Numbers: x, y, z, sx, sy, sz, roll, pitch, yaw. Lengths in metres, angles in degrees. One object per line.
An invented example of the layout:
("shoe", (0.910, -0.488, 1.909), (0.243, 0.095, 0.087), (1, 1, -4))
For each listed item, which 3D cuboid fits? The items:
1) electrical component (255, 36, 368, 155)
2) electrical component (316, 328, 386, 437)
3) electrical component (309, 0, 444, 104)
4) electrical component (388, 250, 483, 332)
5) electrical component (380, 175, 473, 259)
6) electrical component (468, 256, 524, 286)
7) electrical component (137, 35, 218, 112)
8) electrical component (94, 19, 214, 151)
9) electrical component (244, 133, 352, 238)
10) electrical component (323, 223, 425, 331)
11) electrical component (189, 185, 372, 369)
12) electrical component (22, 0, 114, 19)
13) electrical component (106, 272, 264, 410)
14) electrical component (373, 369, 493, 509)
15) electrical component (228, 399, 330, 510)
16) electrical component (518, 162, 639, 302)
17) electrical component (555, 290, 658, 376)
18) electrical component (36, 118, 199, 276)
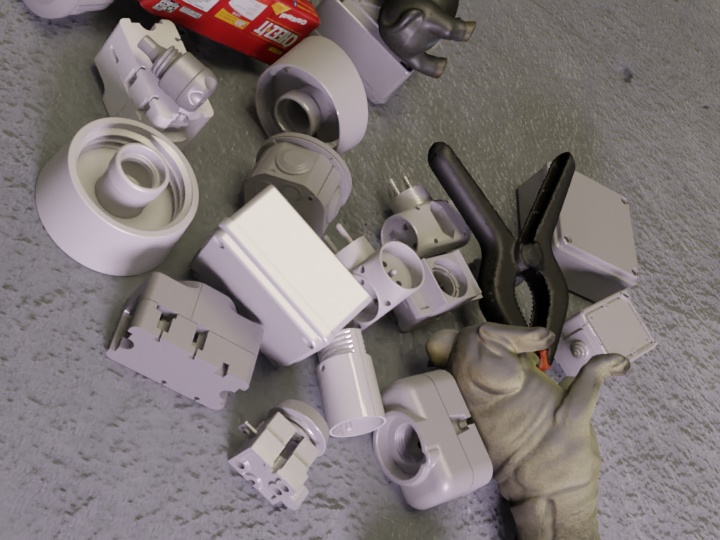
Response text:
("electrical component", (-0.038, -0.140, 0.899), (0.099, 0.099, 0.064), (50, 49, -1))
("electrical component", (-0.010, 0.080, 0.809), (0.043, 0.043, 0.081), (7, 58, -37))
("electrical component", (0.016, -0.231, 1.035), (0.109, 0.056, 0.108), (45, 43, -7))
("electrical component", (0.058, 0.019, 0.893), (0.081, 0.064, 0.042), (-13, 69, -44))
("electrical component", (0.051, -0.049, 0.948), (0.077, 0.043, 0.079), (-16, 73, -45))
("electrical component", (0.122, 0.002, 0.978), (0.046, 0.040, 0.040), (-19, 76, -40))
("electrical component", (-0.135, -0.145, 0.780), (0.061, 0.035, 0.035), (42, 43, -6))
("electrical component", (-0.160, -0.138, 0.823), (0.050, 0.056, 0.089), (-11, 70, -44))
("electrical component", (-0.051, -0.064, 0.848), (0.080, 0.080, 0.051), (37, 50, -14))
("electrical component", (0.000, 0.000, 0.847), (0.079, 0.077, 0.044), (53, 43, 3))
("electrical component", (-0.059, 0.008, 0.763), (0.056, 0.109, 0.108), (-42, 93, -23))
("electrical component", (-0.224, -0.233, 0.818), (0.051, 0.080, 0.080), (-22, 78, -51))
("electrical component", (-0.118, 0.046, 0.737), (0.089, 0.050, 0.055), (30, 47, -21))
("electrical component", (0.050, 0.129, 0.818), (0.059, 0.054, 0.095), (-8, 67, -43))
("electrical component", (-0.053, 0.123, 0.743), (0.066, 0.048, 0.055), (45, 50, -6))
("electrical component", (0.216, -0.037, 1.069), (0.109, 0.056, 0.108), (23, 49, -27))
("electrical component", (0.217, 0.068, 0.994), (0.096, 0.061, 0.061), (-19, 76, -45))
("electrical component", (-0.166, -0.057, 0.759), (0.108, 0.060, 0.108), (21, 50, -28))
